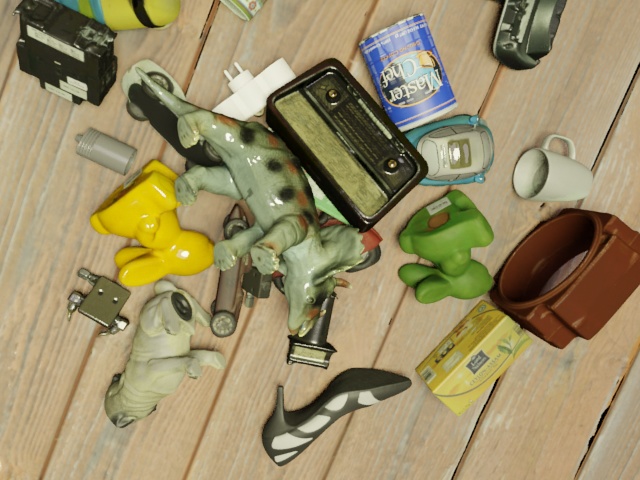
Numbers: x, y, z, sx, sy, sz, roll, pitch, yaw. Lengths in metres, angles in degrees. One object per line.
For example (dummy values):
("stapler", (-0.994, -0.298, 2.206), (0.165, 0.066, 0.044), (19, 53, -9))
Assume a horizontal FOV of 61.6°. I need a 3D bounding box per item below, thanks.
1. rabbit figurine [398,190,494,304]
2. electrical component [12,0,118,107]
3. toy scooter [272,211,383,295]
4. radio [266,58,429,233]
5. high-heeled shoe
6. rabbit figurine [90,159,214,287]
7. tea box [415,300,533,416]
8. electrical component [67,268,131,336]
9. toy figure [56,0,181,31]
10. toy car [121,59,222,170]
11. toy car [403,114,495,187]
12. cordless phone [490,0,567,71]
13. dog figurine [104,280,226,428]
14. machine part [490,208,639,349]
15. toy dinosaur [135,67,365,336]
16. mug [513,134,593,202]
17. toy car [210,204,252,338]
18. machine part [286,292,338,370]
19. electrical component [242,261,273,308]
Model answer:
("rabbit figurine", (0.207, 0.037, 0.840), (0.159, 0.121, 0.170), (-33, 117, 2))
("electrical component", (-0.332, -0.241, 0.708), (0.115, 0.134, 0.058), (27, 59, -12))
("toy scooter", (-0.002, -0.002, 0.823), (0.184, 0.075, 0.135), (-21, 98, -1))
("radio", (0.038, -0.136, 0.768), (0.131, 0.073, 0.229), (-38, 87, -12))
("high-heeled shoe", (0.029, 0.293, 0.873), (0.249, 0.086, 0.145), (-3, 102, -3))
("rabbit figurine", (-0.228, -0.004, 0.771), (0.162, 0.122, 0.173), (-47, 121, -5))
("tea box", (0.247, 0.189, 0.876), (0.169, 0.098, 0.068), (-45, 102, 3))
("electrical component", (-0.331, 0.099, 0.809), (0.102, 0.045, 0.078), (28, 66, -14))
("toy figure", (-0.279, -0.317, 0.721), (0.180, 0.089, 0.082), (-6, 124, -11))
("toy car", (-0.198, -0.163, 0.766), (0.201, 0.073, 0.056), (46, 47, -13))
("toy car", (0.199, -0.134, 0.814), (0.162, 0.103, 0.109), (-8, 99, -9))
("cordless phone", (0.266, -0.348, 0.810), (0.184, 0.089, 0.146), (16, 97, 1))
("dog figurine", (-0.264, 0.172, 0.809), (0.191, 0.121, 0.172), (-27, 68, 14))
("machine part", (0.369, 0.050, 0.817), (0.087, 0.201, 0.201), (38, 93, -10))
("toy dinosaur", (-0.075, -0.069, 0.712), (0.192, 0.131, 0.404), (-22, 85, -48))
("mug", (0.380, -0.109, 0.860), (0.107, 0.081, 0.109), (9, 91, -21))
("toy car", (-0.130, 0.048, 0.804), (0.053, 0.089, 0.202), (10, 96, -9))
("machine part", (-0.007, 0.139, 0.863), (0.084, 0.039, 0.138), (10, 100, -1))
("electrical component", (-0.095, 0.063, 0.823), (0.021, 0.063, 0.094), (4, 101, -35))
